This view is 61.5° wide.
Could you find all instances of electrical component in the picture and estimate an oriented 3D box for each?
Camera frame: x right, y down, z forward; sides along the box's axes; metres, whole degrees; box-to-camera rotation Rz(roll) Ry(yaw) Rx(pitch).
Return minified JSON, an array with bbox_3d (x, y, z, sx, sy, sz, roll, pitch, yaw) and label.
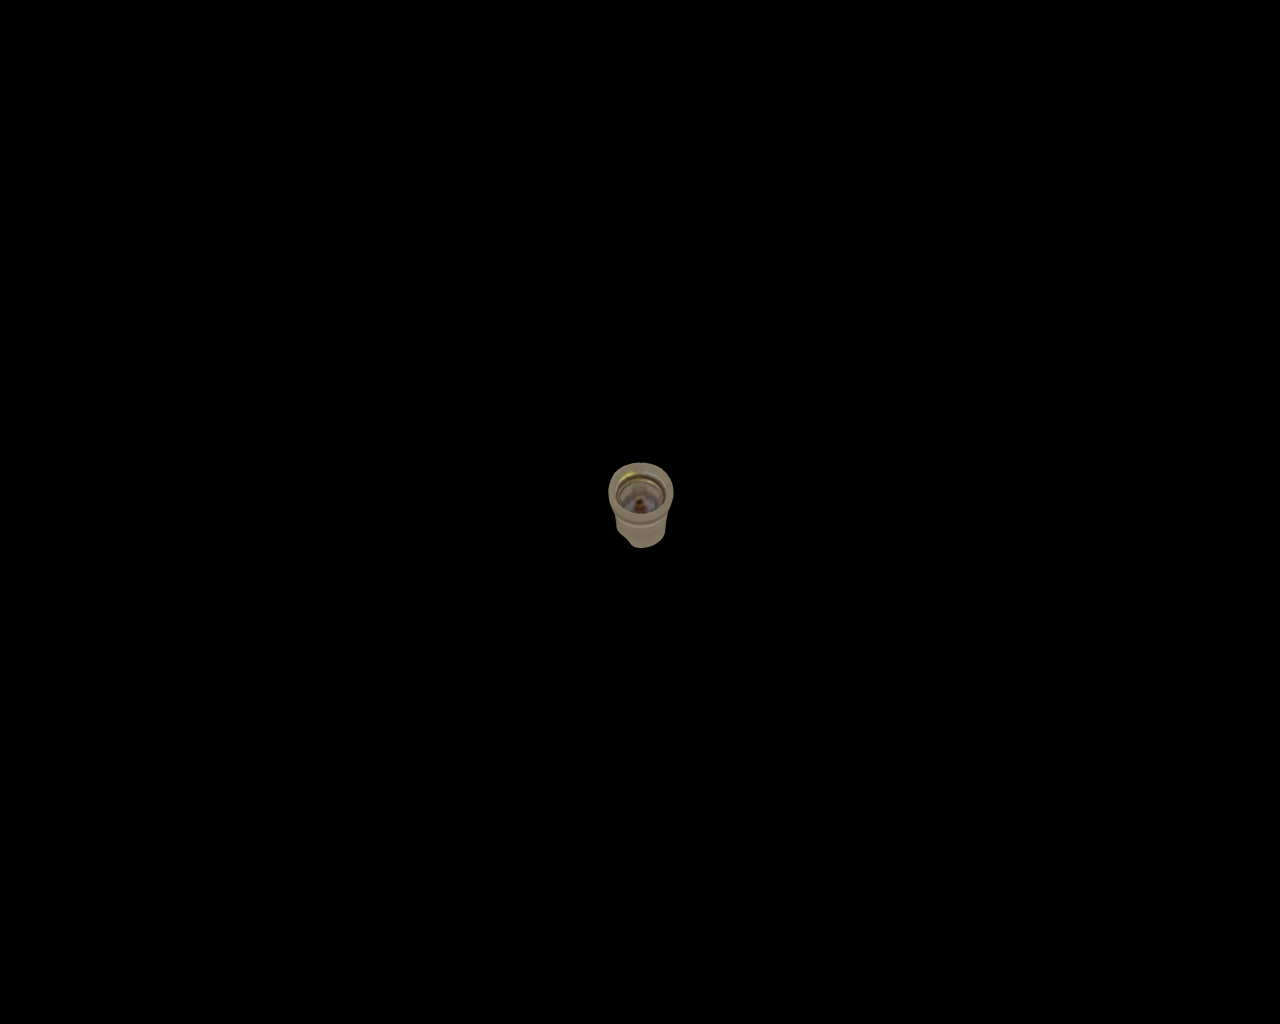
[{"bbox_3d":[0.001,-0.003,0.650,0.040,0.040,0.046,0,-32,0],"label":"electrical component"}]
